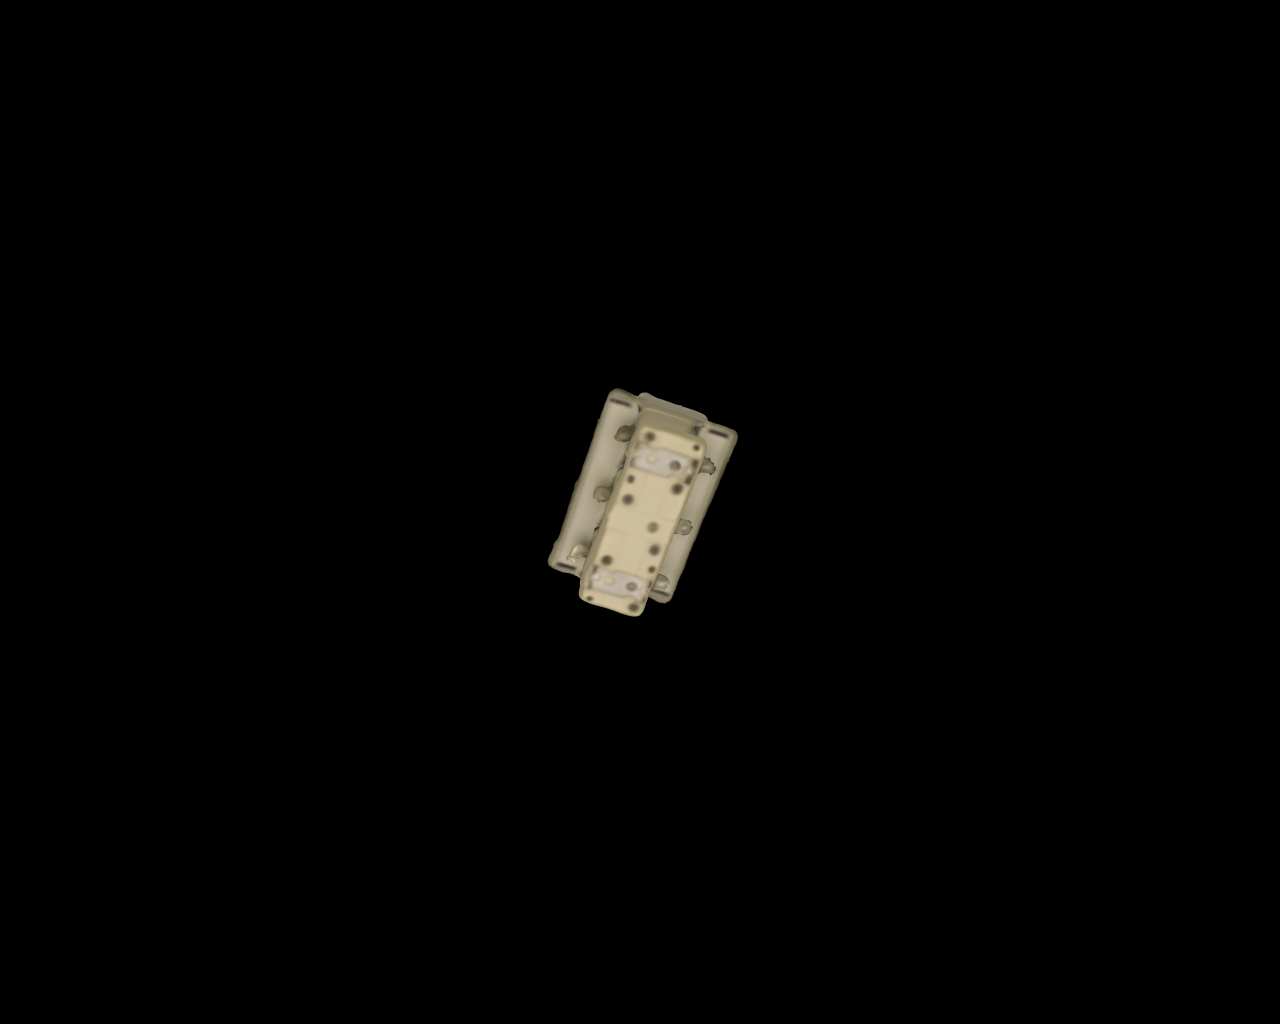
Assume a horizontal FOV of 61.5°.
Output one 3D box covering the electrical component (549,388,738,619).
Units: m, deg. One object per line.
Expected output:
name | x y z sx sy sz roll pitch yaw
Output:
electrical component | 0.001 -0.003 0.650 0.079 0.121 0.063 19 20 -7
